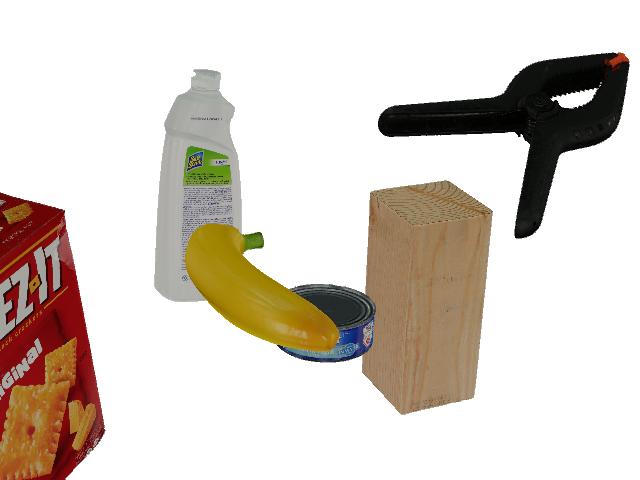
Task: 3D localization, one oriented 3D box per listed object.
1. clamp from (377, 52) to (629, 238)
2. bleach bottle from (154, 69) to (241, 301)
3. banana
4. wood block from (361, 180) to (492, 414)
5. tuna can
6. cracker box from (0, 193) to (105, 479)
[{"bbox_3d":[0.174,-0.088,0.839,0.209,0.036,0.165,-25,52,-19],"label":"clamp"},{"bbox_3d":[-0.127,-0.061,1.176,0.102,0.251,0.068,-4,19,-32],"label":"bleach bottle"},{"bbox_3d":[-0.048,0.023,0.686,0.069,0.037,0.198,-6,21,-15],"label":"banana"},{"bbox_3d":[0.103,0.056,1.061,0.090,0.206,0.091,-9,27,-22],"label":"wood block"},{"bbox_3d":[0.003,0.069,0.893,0.086,0.034,0.086,2,21,-1],"label":"tuna can"},{"bbox_3d":[-0.233,0.100,0.748,0.072,0.214,0.164,13,36,21],"label":"cracker box"}]
